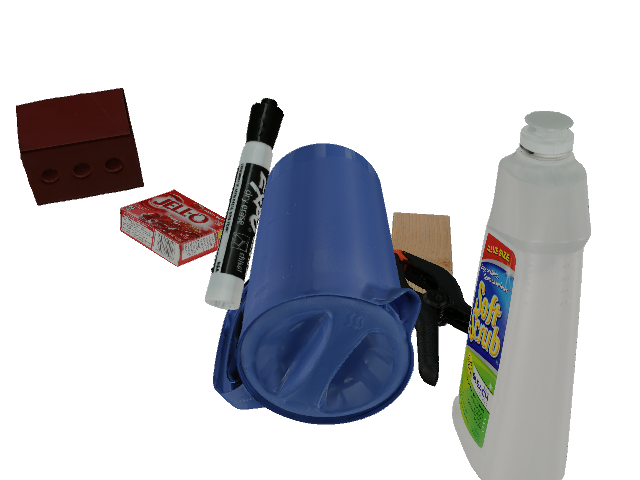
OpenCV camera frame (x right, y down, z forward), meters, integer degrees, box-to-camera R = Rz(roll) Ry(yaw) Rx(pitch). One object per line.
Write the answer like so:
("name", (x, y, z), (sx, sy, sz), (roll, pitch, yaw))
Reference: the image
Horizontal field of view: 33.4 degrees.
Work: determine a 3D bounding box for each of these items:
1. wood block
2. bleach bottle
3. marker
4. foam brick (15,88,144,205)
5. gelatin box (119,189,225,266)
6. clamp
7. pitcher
("wood block", (0.148, 0.039, 1.593), (0.091, 0.090, 0.206), (4, 24, 4))
("bleach bottle", (0.131, 0.035, 0.687), (0.068, 0.251, 0.102), (-4, 29, -7))
("marker", (-0.041, -0.022, 0.584), (0.020, 0.121, 0.020), (11, -17, 3))
("foam brick", (-0.168, -0.066, 0.745), (0.078, 0.051, 0.053), (-11, -39, -7))
("gelatin box", (-0.143, -0.015, 1.058), (0.089, 0.030, 0.073), (29, 34, 31))
("clamp", (0.126, 0.071, 1.065), (0.120, 0.039, 0.171), (-3, 44, -23))
("pitcher", (-0.006, 0.029, 0.889), (0.149, 0.145, 0.243), (5, 36, -4))
